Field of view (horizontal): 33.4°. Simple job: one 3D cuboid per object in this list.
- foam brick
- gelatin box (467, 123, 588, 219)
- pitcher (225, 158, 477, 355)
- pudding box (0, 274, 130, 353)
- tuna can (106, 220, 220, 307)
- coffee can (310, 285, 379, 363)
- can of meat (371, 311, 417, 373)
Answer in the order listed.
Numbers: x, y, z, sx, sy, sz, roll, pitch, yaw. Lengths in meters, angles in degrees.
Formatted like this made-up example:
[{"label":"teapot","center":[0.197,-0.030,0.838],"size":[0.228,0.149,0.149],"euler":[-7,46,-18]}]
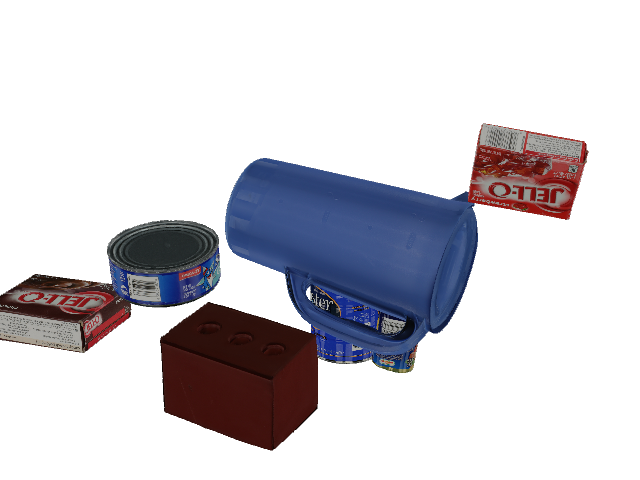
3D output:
[{"label":"foam brick","center":[-0.047,0.078,0.619],"size":[0.078,0.051,0.052],"euler":[15,28,24]},{"label":"gelatin box","center":[0.173,-0.056,0.895],"size":[0.089,0.030,0.073],"euler":[12,-36,9]},{"label":"pitcher","center":[0.026,0.005,1.074],"size":[0.243,0.145,0.149],"euler":[17,23,21]},{"label":"pudding box","center":[-0.255,0.069,1.038],"size":[0.114,0.039,0.090],"euler":[4,19,19]},{"label":"tuna can","center":[-0.120,0.017,0.825],"size":[0.086,0.034,0.086],"euler":[-2,27,1]},{"label":"coffee can","center":[0.036,0.090,1.516],"size":[0.103,0.140,0.103],"euler":[0,21,0]},{"label":"can of meat","center":[0.096,0.099,1.286],"size":[0.057,0.084,0.102],"euler":[11,25,7]}]
